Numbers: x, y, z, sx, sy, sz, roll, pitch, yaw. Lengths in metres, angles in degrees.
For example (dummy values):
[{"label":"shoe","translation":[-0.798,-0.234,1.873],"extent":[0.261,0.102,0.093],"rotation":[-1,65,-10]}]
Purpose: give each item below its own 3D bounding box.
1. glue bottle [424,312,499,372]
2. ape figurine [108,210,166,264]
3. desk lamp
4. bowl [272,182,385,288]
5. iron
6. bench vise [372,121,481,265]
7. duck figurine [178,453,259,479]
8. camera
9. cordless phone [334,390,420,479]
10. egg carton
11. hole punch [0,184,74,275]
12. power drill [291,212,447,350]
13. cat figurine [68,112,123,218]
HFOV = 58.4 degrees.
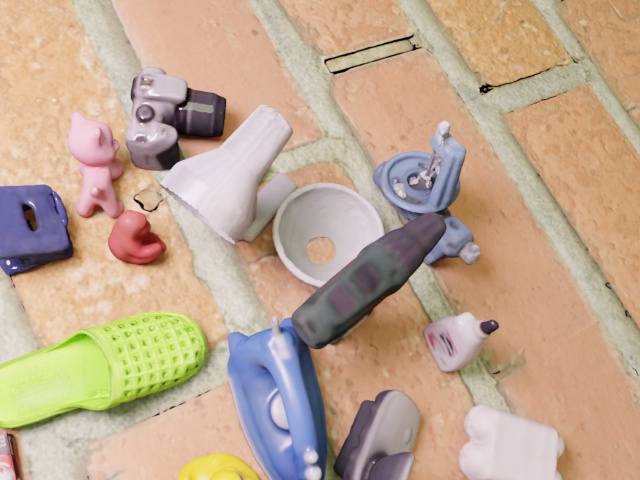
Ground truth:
[{"label":"glue bottle","translation":[0.201,0.134,0.795],"extent":[0.037,0.173,0.078],"rotation":[-23,76,-21]},{"label":"ape figurine","translation":[-0.253,-0.010,0.784],"extent":[0.076,0.092,0.078],"rotation":[-13,73,-18]},{"label":"desk lamp","translation":[-0.112,-0.078,0.779],"extent":[0.118,0.213,0.203],"rotation":[37,65,3]},{"label":"bowl","translation":[0.008,0.003,0.853],"extent":[0.167,0.074,0.167],"rotation":[5,68,-12]},{"label":"iron","translation":[-0.035,0.220,0.720],"extent":[0.119,0.141,0.258],"rotation":[-14,73,-18]},{"label":"bench vise","translation":[0.183,-0.071,0.846],"extent":[0.207,0.219,0.122],"rotation":[39,65,4]},{"label":"duck figurine","translation":[-0.121,0.301,0.698],"extent":[0.104,0.086,0.077],"rotation":[14,66,-8]},{"label":"camera","translation":[-0.212,-0.186,0.859],"extent":[0.137,0.100,0.143],"rotation":[6,68,-11]},{"label":"cordless phone","translation":[0.095,0.258,0.714],"extent":[0.094,0.185,0.148],"rotation":[25,65,-3]},{"label":"egg carton","translation":[0.269,0.300,0.803],"extent":[0.150,0.069,0.107],"rotation":[18,66,-7]},{"label":"hole punch","translation":[-0.388,-0.023,0.757],"extent":[0.101,0.091,0.108],"rotation":[-19,75,-20]},{"label":"power drill","translation":[0.052,0.065,0.766],"extent":[0.230,0.208,0.075],"rotation":[-38,81,-24]},{"label":"cat figurine","translation":[-0.312,-0.109,0.795],"extent":[0.067,0.117,0.128],"rotation":[-4,70,-15]}]
